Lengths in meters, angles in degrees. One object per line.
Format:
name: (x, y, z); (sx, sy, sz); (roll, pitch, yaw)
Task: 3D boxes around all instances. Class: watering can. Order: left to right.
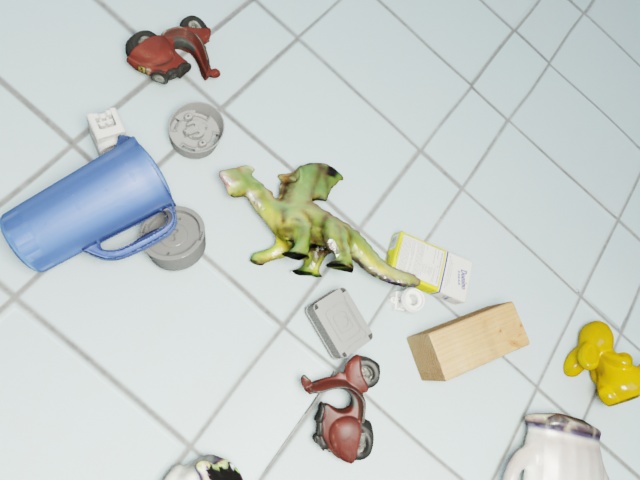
watering can: (0.503, 0.462, 0.990); (0.347, 0.102, 0.228); (17, 69, -13)

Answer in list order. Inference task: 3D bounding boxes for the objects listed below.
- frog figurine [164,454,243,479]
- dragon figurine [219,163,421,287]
frog figurine: (-0.194, 0.413, 0.784); (0.158, 0.124, 0.137); (-39, 99, 11)
dragon figurine: (0.003, -0.050, 0.985); (0.409, 0.120, 0.248); (13, 62, -16)
